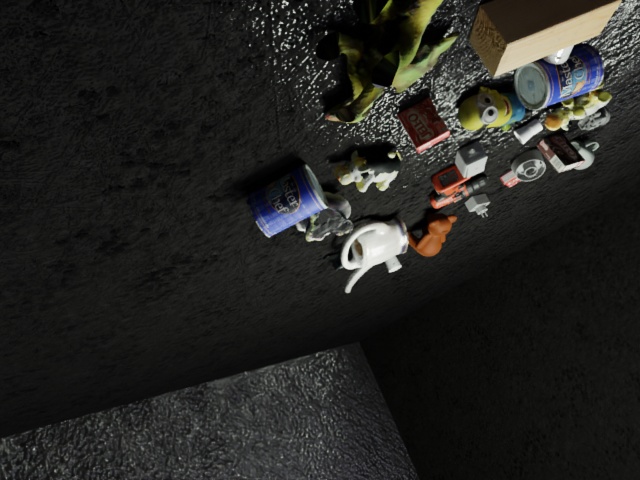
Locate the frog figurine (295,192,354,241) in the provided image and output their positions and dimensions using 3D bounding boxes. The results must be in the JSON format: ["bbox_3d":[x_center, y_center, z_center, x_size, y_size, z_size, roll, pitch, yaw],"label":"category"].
[{"bbox_3d":[0.004,-0.063,1.260,0.137,0.121,0.161,-33,-164,1],"label":"frog figurine"}]

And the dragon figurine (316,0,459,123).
[{"bbox_3d":[0.133,-0.302,0.791,0.404,0.122,0.246,-37,175,37],"label":"dragon figurine"}]

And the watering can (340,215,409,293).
[{"bbox_3d":[0.166,0.041,1.643,0.225,0.106,0.339,-20,146,-14],"label":"watering can"}]
